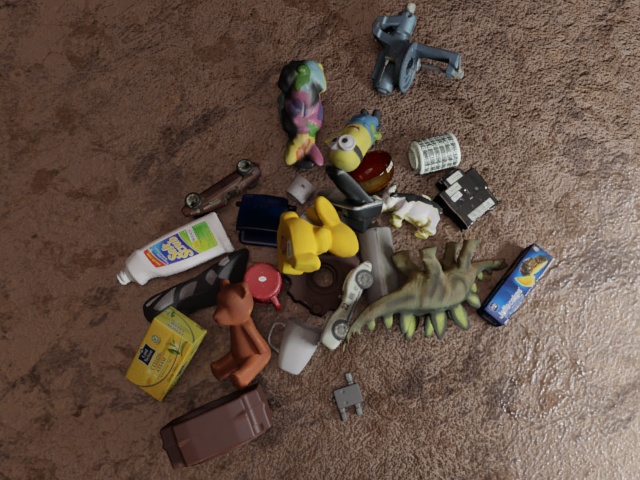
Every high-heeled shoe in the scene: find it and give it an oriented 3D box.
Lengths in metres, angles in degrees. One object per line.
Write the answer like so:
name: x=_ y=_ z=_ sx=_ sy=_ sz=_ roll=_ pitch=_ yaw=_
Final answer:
high-heeled shoe: x=-0.274 y=0.098 z=1.190 sx=0.145 sy=0.086 sz=0.249 roll=18 pitch=55 yaw=32

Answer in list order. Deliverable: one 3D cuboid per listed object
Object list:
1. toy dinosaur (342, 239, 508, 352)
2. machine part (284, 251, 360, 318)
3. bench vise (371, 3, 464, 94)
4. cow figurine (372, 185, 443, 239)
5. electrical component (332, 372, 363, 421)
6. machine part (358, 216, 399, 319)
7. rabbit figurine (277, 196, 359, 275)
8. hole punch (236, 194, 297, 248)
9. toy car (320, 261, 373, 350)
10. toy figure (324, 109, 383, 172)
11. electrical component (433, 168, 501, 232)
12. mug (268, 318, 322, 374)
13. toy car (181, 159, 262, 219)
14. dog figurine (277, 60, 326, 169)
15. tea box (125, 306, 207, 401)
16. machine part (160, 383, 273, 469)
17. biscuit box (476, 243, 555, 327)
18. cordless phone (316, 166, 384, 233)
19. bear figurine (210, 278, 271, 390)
toy dinosaur: x=0.231 y=0.111 z=1.144 sx=0.471 sy=0.105 sz=0.198 roll=-11 pitch=86 yaw=-26
machine part: x=0.008 y=0.082 z=1.201 sx=0.179 sy=0.056 sz=0.179 roll=1 pitch=77 yaw=-3
bench vise: x=0.234 y=-0.446 z=1.287 sx=0.241 sy=0.128 sz=0.223 roll=21 pitch=85 yaw=19
cow figurine: x=0.198 y=-0.078 z=1.241 sx=0.167 sy=0.068 sz=0.098 roll=27 pitch=72 yaw=-1
electrical component: x=0.058 y=0.338 z=1.164 sx=0.063 sy=0.021 sz=0.094 roll=-15 pitch=79 yaw=-6
machine part: x=0.132 y=0.059 z=1.203 sx=0.079 sy=0.079 sz=0.243 roll=-7 pitch=78 yaw=-5
rabbit figurine: x=-0.002 y=-0.003 z=1.150 sx=0.173 sy=0.122 sz=0.162 roll=0 pitch=70 yaw=-20
hole punch: x=-0.128 y=-0.051 z=1.207 sx=0.142 sy=0.092 sz=0.116 roll=5 pitch=74 yaw=1
toy car: x=0.056 y=0.134 z=1.123 sx=0.056 sy=0.073 sz=0.201 roll=25 pitch=79 yaw=1
toy figure: x=0.087 y=-0.232 z=1.247 sx=0.089 sy=0.082 sz=0.180 roll=54 pitch=51 yaw=-20
electrical component: x=0.337 y=-0.102 z=1.260 sx=0.115 sy=0.058 sz=0.134 roll=-35 pitch=81 yaw=-11
mug: x=-0.061 y=0.227 z=1.154 sx=0.110 sy=0.081 sz=0.107 roll=19 pitch=87 yaw=-3
toy car: x=-0.218 y=-0.107 z=1.211 sx=0.202 sy=0.089 sz=0.053 roll=-36 pitch=78 yaw=-11
dog figurine: x=-0.039 y=-0.271 z=1.220 sx=0.108 sy=0.191 sz=0.219 roll=0 pitch=62 yaw=-10
tea box: x=-0.317 y=0.233 z=1.102 sx=0.098 sy=0.068 sz=0.169 roll=32 pitch=113 yaw=4
machine part: x=-0.197 y=0.361 z=1.053 sx=0.201 sy=0.201 sz=0.087 roll=-23 pitch=82 yaw=-8
biscuit box: x=0.442 y=0.103 z=1.218 sx=0.059 sy=0.062 sz=0.202 roll=39 pitch=78 yaw=6
cordless phone: x=0.040 y=-0.106 z=1.162 sx=0.147 sy=0.184 sz=0.088 roll=23 pitch=75 yaw=42
bear figurine: x=-0.177 y=0.186 z=1.106 sx=0.132 sy=0.120 sz=0.195 roll=-35 pitch=117 yaw=-34
